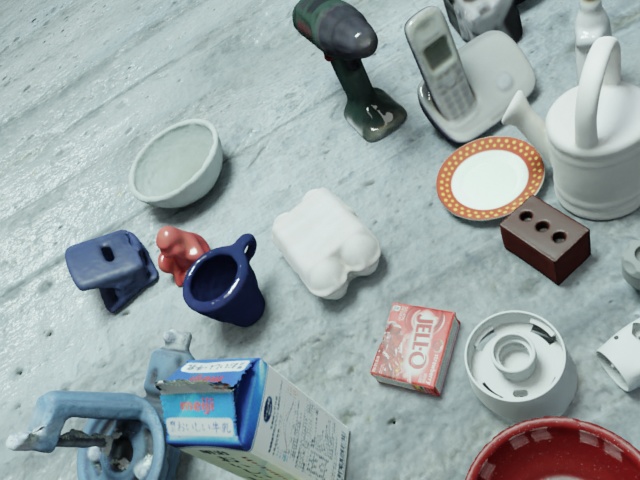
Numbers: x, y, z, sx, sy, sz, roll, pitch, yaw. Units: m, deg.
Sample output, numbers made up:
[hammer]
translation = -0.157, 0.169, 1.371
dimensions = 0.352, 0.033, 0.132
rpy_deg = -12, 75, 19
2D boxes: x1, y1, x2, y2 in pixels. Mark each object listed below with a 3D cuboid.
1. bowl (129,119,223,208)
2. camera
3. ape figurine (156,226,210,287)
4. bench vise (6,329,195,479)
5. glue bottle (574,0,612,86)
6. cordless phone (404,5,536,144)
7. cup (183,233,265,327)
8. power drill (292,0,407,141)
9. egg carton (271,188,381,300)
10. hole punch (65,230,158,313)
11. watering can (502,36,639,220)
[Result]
[bowl]
translation = -0.219, -0.111, 0.923
dimensions = 0.167, 0.075, 0.167
rpy_deg = -14, 51, 19
[camera]
translation = 0.258, -0.365, 0.836
dimensions = 0.136, 0.101, 0.143
rpy_deg = -27, 48, 8
[ape figurine]
translation = -0.198, 0.014, 0.808
dimensions = 0.077, 0.092, 0.076
rpy_deg = 8, 61, 32
[bench vise]
translation = -0.215, 0.183, 0.607
dimensions = 0.121, 0.220, 0.207
rpy_deg = -12, 52, 20
[glue bottle]
translation = 0.313, -0.229, 0.658
dimensions = 0.037, 0.174, 0.078
rpy_deg = 3, 59, 30
[cordless phone]
translation = 0.184, -0.226, 0.717
dimensions = 0.147, 0.186, 0.094
rpy_deg = -40, 48, -3
[cup]
translation = -0.104, 0.058, 0.725
dimensions = 0.091, 0.095, 0.118
rpy_deg = 19, 67, 37
[power drill]
translation = 0.045, -0.241, 0.787
dimensions = 0.075, 0.209, 0.229
rpy_deg = -36, 48, 0
[egg carton]
translation = 0.007, 0.003, 0.723
dimensions = 0.107, 0.070, 0.150
rpy_deg = -39, 48, -3
[hole punch]
translation = -0.312, 0.034, 0.856
dimensions = 0.101, 0.091, 0.108
rpy_deg = -40, 48, -3
[watering can]
translation = 0.274, -0.114, 0.581
dimensions = 0.172, 0.195, 0.101
rpy_deg = -5, 55, 25
